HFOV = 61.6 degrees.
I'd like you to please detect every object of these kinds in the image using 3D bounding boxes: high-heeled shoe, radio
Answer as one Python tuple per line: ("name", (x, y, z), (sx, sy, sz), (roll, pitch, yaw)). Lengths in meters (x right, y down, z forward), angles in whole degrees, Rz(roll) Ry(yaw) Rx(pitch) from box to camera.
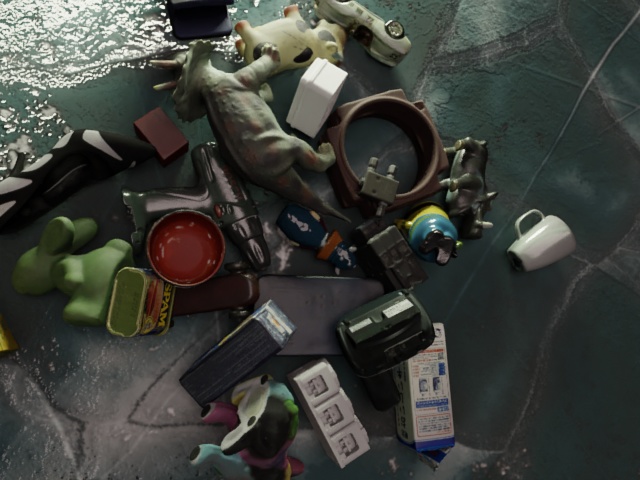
("high-heeled shoe", (-0.377, -0.084, 0.817), (0.249, 0.086, 0.145), (-6, 64, 2))
("radio", (-0.005, 0.126, 0.891), (0.230, 0.073, 0.131), (3, 80, -15))

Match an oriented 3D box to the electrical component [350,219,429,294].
("electrical component", (0.107, 0.028, 0.910), (0.058, 0.115, 0.134), (-35, 91, -18))

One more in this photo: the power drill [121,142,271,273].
("power drill", (-0.203, -0.035, 0.864), (0.207, 0.086, 0.232), (-16, 84, -12))

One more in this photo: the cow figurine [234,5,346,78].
("cow figurine", (-0.040, -0.339, 0.950), (0.195, 0.085, 0.127), (-23, 81, -18))

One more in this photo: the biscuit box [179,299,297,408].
("biscuit box", (-0.126, 0.171, 0.798), (0.202, 0.059, 0.063), (-40, 93, 29))

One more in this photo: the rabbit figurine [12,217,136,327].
("rabbit figurine", (-0.372, 0.045, 0.790), (0.170, 0.121, 0.159), (9, 93, 5))

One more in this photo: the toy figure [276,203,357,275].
("toy figure", (-0.001, -0.003, 0.918), (0.154, 0.064, 0.058), (36, 42, -9))

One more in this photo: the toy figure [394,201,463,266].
("toy figure", (0.190, -0.013, 0.910), (0.089, 0.180, 0.082), (-30, 101, 6))

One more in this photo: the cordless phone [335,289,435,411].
("cordless phone", (0.118, 0.182, 0.843), (0.147, 0.089, 0.184), (-26, 114, -6))

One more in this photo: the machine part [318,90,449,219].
("machine part", (0.113, -0.152, 0.956), (0.201, 0.087, 0.201), (-20, 85, -15))

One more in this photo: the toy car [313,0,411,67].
("toy car", (0.076, -0.394, 0.990), (0.202, 0.073, 0.056), (30, 75, -8))

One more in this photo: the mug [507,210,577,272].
("mug", (0.404, 0.005, 1.005), (0.107, 0.081, 0.109), (-32, 96, -8))

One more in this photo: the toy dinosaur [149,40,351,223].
("toy dinosaur", (-0.108, -0.167, 0.855), (0.192, 0.131, 0.404), (-33, 88, -30))

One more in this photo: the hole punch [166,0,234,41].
("hole punch", (-0.209, -0.419, 0.921), (0.142, 0.092, 0.115), (-13, 81, -12))

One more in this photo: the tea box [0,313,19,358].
("tea box", (-0.508, 0.099, 0.759), (0.068, 0.098, 0.169), (-30, 91, -16))

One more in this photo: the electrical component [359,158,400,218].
("electrical component", (0.095, -0.085, 0.886), (0.063, 0.021, 0.094), (18, 79, -10))

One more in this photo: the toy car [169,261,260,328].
("toy car", (-0.190, 0.088, 0.841), (0.202, 0.053, 0.089), (-11, 84, 13))

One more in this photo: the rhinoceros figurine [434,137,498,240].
("rhinoceros figurine", (0.274, -0.095, 0.998), (0.112, 0.073, 0.190), (9, 77, -23))

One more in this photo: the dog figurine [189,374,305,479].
("dog figurine", (-0.071, 0.312, 0.790), (0.191, 0.108, 0.219), (-32, 122, 17))
